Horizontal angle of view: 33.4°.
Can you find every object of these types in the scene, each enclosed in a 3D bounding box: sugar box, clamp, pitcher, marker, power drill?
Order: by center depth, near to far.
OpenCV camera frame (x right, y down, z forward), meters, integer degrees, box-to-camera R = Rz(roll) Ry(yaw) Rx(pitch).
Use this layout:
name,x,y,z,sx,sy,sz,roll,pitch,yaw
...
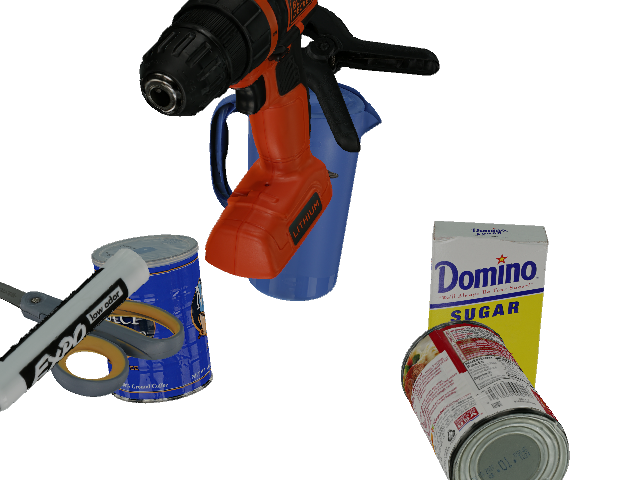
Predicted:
name,x,y,z,sx,sy,sz,roll,pitch,yaw
marker,-0.116,0.045,0.447,0.020,0.020,0.121,0,35,41
power drill,-0.040,-0.071,0.621,0.057,0.188,0.184,16,43,19
sugar box,0.135,0.074,0.885,0.093,0.176,0.048,2,21,7
clamp,0.015,-0.161,0.926,0.120,0.171,0.039,-35,-22,-22
pitcher,-0.035,-0.058,1.224,0.144,0.243,0.149,-19,36,-40

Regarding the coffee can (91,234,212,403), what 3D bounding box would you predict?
name,x,y,z,sx,sy,sz,roll,pitch,yaw
coffee can,-0.164,0.074,1.045,0.103,0.140,0.103,-5,14,1

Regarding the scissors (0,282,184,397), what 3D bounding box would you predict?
name,x,y,z,sx,sy,sz,roll,pitch,yaw
scissors,-0.190,0.056,0.703,0.202,0.016,0.096,9,34,13

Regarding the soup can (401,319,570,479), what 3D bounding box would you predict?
name,x,y,z,sx,sy,sz,roll,pitch,yaw
soup can,0.091,0.097,0.602,0.068,0.068,0.102,0,23,-11
